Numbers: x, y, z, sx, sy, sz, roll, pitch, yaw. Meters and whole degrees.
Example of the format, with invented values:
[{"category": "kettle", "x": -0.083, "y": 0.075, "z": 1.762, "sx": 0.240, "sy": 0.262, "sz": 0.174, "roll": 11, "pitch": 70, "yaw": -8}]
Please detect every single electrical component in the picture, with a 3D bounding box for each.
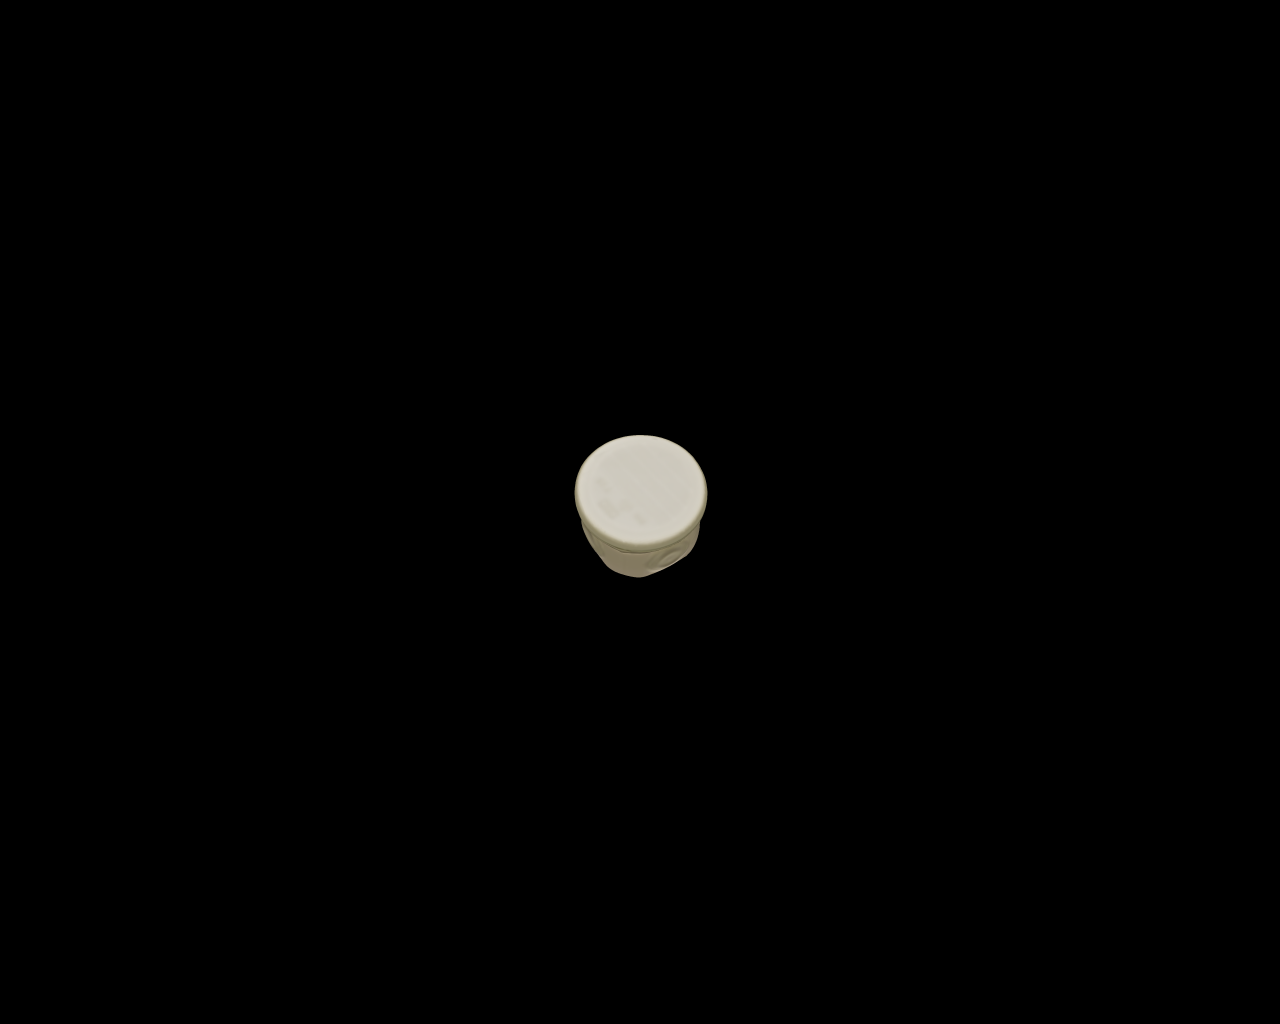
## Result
[{"category": "electrical component", "x": 0.001, "y": -0.003, "z": 0.650, "sx": 0.080, "sy": 0.080, "sz": 0.051, "roll": 0, "pitch": -30, "yaw": 0}]
